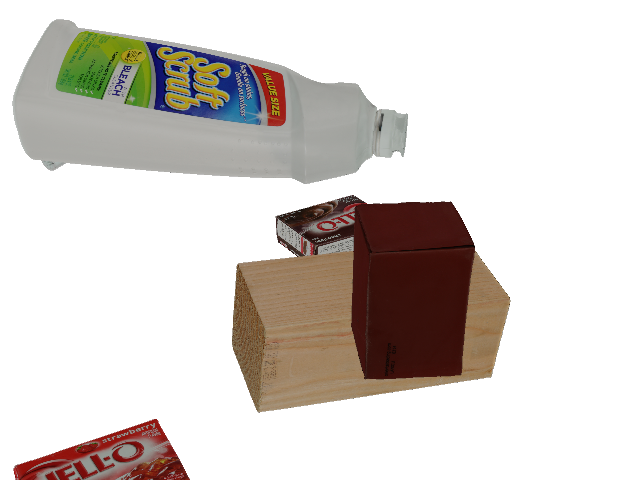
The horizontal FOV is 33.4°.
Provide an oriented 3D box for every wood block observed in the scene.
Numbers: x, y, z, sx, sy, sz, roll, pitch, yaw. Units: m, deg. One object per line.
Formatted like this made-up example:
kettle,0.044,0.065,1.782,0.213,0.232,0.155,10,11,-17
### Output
wood block,0.038,0.068,0.886,0.205,0.090,0.091,-6,36,-18

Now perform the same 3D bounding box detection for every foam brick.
foam brick,0.045,0.025,0.542,0.053,0.078,0.051,-2,31,-6

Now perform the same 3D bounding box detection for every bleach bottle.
bleach bottle,-0.067,-0.088,0.709,0.251,0.102,0.068,6,-42,7

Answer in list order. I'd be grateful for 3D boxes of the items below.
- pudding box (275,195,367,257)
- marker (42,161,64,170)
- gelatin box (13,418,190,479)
pudding box,0.018,-0.010,1.232,0.113,0.039,0.090,-19,31,-27
marker,-0.204,-0.097,0.972,0.020,0.020,0.120,0,28,40
gelatin box,-0.122,0.143,0.604,0.089,0.030,0.073,-15,28,-20
